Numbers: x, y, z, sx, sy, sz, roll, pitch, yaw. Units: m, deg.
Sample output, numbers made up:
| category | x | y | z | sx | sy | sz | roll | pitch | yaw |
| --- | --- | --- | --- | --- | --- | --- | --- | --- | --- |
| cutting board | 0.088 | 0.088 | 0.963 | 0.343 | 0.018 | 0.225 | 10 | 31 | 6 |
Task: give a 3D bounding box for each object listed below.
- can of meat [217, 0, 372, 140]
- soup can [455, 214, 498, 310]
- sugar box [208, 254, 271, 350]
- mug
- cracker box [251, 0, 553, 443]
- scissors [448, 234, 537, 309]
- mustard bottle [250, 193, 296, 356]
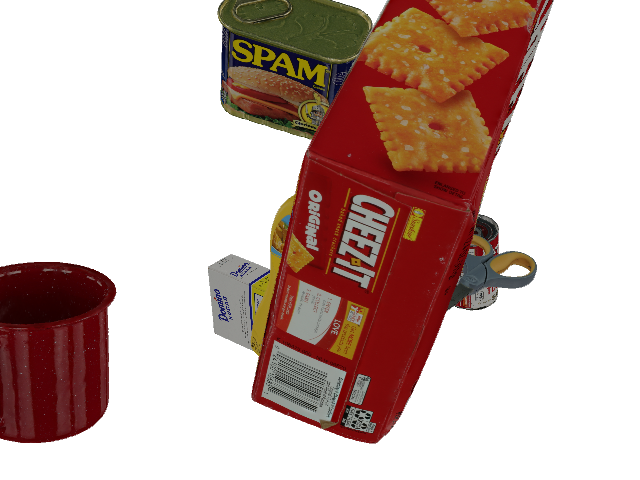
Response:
| category | x | y | z | sx | sy | sz | roll | pitch | yaw |
| --- | --- | --- | --- | --- | --- | --- | --- | --- | --- |
| can of meat | -0.021 | -0.123 | 0.745 | 0.102 | 0.057 | 0.084 | 19 | -38 | 8 |
| soup can | 0.186 | 0.028 | 1.322 | 0.068 | 0.102 | 0.068 | -4 | 34 | 3 |
| sugar box | -0.042 | 0.085 | 1.156 | 0.176 | 0.093 | 0.048 | 23 | 39 | 35 |
| mug | -0.174 | 0.071 | 0.632 | 0.093 | 0.081 | 0.117 | 12 | 24 | 22 |
| cracker box | 0.046 | -0.037 | 0.497 | 0.072 | 0.213 | 0.164 | 21 | -42 | 7 |
| scissors | 0.134 | 0.031 | 1.034 | 0.201 | 0.016 | 0.096 | -12 | 39 | -43 |
| mustard bottle | 0.002 | 0.016 | 0.868 | 0.096 | 0.192 | 0.058 | 21 | 21 | 28 |
